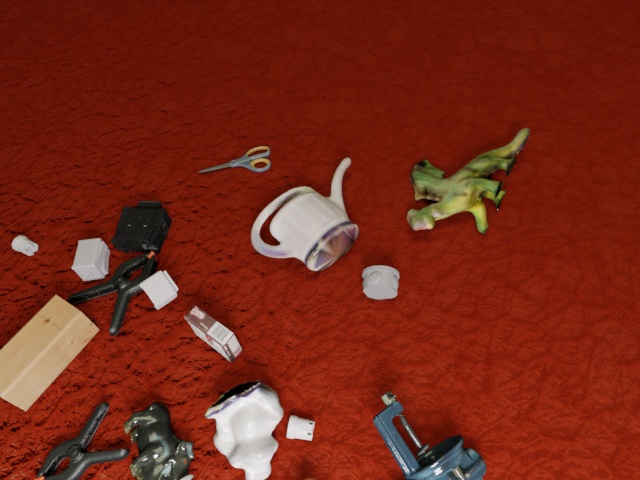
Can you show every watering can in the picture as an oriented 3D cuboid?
[{"bbox_3d":[0.004,-0.062,1.222,0.351,0.101,0.227,-38,60,-21],"label":"watering can"}]

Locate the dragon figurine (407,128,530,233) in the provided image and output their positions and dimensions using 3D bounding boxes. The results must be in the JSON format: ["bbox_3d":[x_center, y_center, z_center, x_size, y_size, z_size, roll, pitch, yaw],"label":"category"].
[{"bbox_3d":[0.341,-0.158,1.268,0.244,0.119,0.418,18,55,27],"label":"dragon figurine"}]

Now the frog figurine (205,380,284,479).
[{"bbox_3d":[-0.126,0.351,0.951,0.139,0.121,0.159,-27,91,-23],"label":"frog figurine"}]
